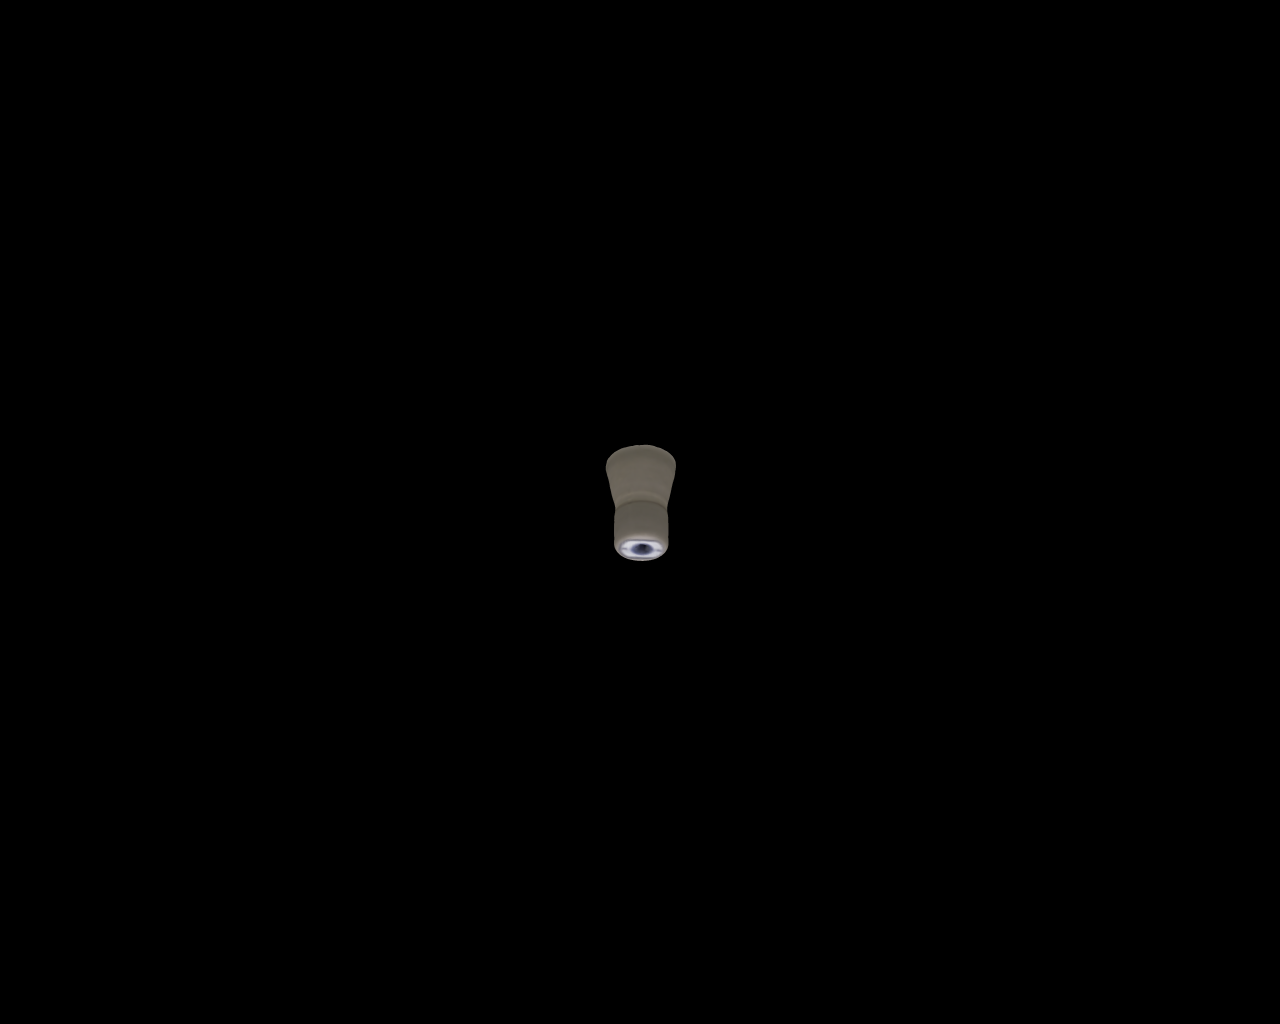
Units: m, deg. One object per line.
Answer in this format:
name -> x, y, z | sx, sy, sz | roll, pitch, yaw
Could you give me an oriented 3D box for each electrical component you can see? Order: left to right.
electrical component -> 0.001, -0.003, 0.650 | 0.044, 0.065, 0.044 | 0, -32, 0
